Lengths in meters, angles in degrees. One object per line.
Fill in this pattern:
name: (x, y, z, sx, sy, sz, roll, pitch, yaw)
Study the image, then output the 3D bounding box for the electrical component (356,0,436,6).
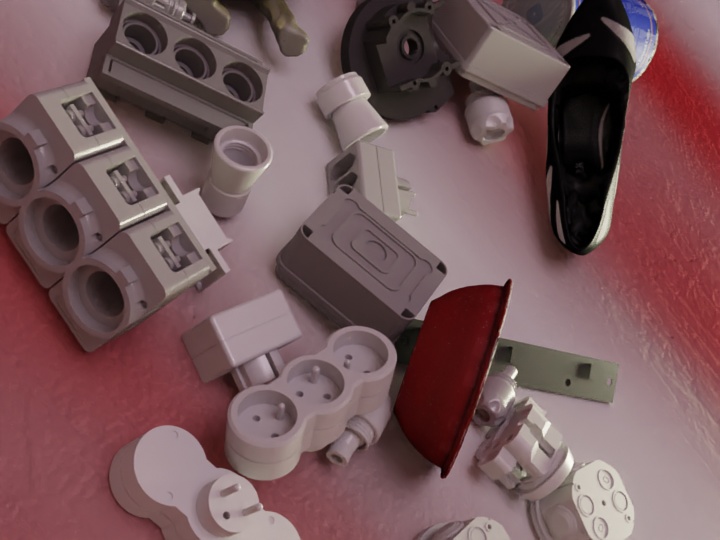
electrical component: (0.037, -0.263, 1.020, 0.057, 0.058, 0.078, 28, 53, -22)

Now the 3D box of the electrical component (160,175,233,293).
electrical component: (-0.134, -0.020, 0.765, 0.064, 0.042, 0.081, -33, 90, -40)

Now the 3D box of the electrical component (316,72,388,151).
electrical component: (-0.008, -0.136, 0.925, 0.045, 0.045, 0.055, -24, 83, -44)

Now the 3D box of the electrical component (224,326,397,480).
electrical component: (-0.035, 0.101, 0.748, 0.138, 0.073, 0.052, -31, 58, -35)

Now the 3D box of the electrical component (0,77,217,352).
electrical component: (-0.178, -0.034, 0.696, 0.150, 0.089, 0.062, 57, 34, -1)

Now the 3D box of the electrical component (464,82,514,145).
electrical component: (0.122, -0.157, 1.043, 0.043, 0.043, 0.062, 5, 61, -37)

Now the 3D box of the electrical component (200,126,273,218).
electrical component: (-0.096, -0.070, 0.805, 0.044, 0.065, 0.044, 13, 50, -16)

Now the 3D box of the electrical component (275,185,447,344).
electrical component: (0.000, 0.000, 0.838, 0.113, 0.057, 0.078, 40, 47, 0)

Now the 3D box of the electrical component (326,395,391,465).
electrical component: (-0.005, 0.116, 0.799, 0.043, 0.043, 0.062, 42, 50, -14)

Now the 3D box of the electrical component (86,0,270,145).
electrical component: (-0.138, -0.145, 0.811, 0.121, 0.063, 0.078, 23, 55, -29)

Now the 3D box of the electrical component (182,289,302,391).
electrical component: (-0.076, 0.064, 0.766, 0.066, 0.047, 0.076, -23, 85, -41)

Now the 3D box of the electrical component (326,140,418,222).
electrical component: (0.018, -0.063, 0.906, 0.077, 0.047, 0.065, 12, 61, -35)

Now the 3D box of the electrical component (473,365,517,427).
electrical component: (0.116, 0.103, 0.908, 0.035, 0.035, 0.061, 49, 47, -8)

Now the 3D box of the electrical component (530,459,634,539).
electrical component: (0.187, 0.201, 0.904, 0.080, 0.051, 0.080, 18, 57, -31)

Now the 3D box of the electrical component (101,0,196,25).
electrical component: (-0.165, -0.212, 0.839, 0.078, 0.040, 0.040, 23, 55, -29)

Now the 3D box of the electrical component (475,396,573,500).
electrical component: (0.138, 0.152, 0.887, 0.057, 0.058, 0.078, 46, 47, -7)

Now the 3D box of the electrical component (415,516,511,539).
electrical component: (0.080, 0.226, 0.804, 0.080, 0.051, 0.080, 18, 57, -31)

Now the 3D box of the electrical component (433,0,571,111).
electrical component: (0.132, -0.218, 1.045, 0.109, 0.056, 0.108, 18, 30, -32)

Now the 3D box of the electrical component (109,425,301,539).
electrical component: (-0.089, 0.153, 0.689, 0.138, 0.074, 0.052, 44, 47, -13)
